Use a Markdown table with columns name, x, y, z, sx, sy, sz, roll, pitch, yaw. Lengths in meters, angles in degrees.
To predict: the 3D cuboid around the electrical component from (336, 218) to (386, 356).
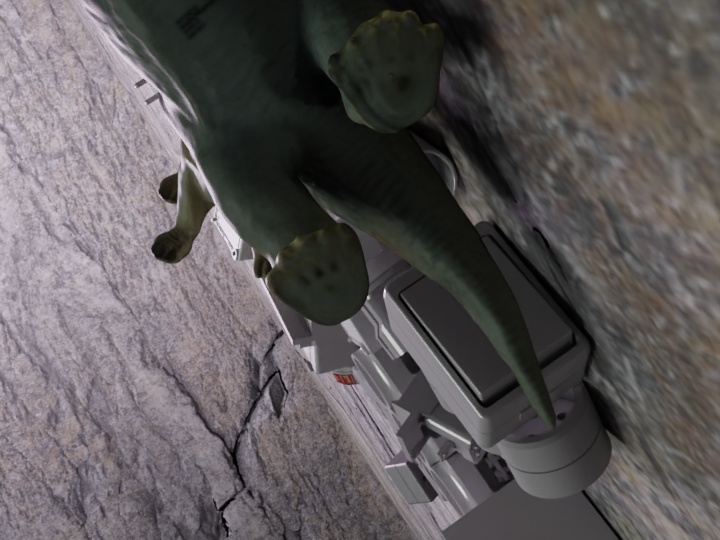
| name | x | y | z | sx | sy | sz | roll | pitch | yaw |
| --- | --- | --- | --- | --- | --- | --- | --- | --- | --- |
| electrical component | 0.000 | 0.000 | 0.737 | 0.096 | 0.061 | 0.062 | 58 | 172 | -12 |

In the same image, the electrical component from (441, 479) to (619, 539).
| name | x | y | z | sx | sy | sz | roll | pitch | yaw |
| --- | --- | --- | --- | --- | --- | --- | --- | --- | --- |
| electrical component | 0.131 | 0.207 | 0.682 | 0.150 | 0.089 | 0.061 | 53 | 171 | 22 |

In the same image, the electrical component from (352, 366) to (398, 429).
| name | x | y | z | sx | sy | sz | roll | pitch | yaw |
| --- | --- | --- | --- | --- | --- | --- | --- | --- | --- |
| electrical component | 0.032 | 0.096 | 0.956 | 0.059 | 0.054 | 0.095 | 58 | 172 | -12 |

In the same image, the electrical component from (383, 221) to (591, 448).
| name | x | y | z | sx | sy | sz | roll | pitch | yaw |
| --- | --- | --- | --- | --- | --- | --- | --- | --- | --- |
| electrical component | 0.055 | 0.024 | 0.506 | 0.096 | 0.062 | 0.061 | 53 | 171 | 22 |

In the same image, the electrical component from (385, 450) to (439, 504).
| name | x | y | z | sx | sy | sz | roll | pitch | yaw |
| --- | --- | --- | --- | --- | --- | --- | --- | --- | --- |
| electrical component | 0.077 | 0.187 | 1.046 | 0.077 | 0.066 | 0.047 | -23 | 102 | 53 |

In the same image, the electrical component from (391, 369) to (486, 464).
| name | x | y | z | sx | sy | sz | roll | pitch | yaw |
| --- | --- | --- | --- | --- | --- | --- | --- | --- | --- |
| electrical component | 0.062 | 0.093 | 0.716 | 0.064 | 0.081 | 0.042 | 26 | 158 | 27 |

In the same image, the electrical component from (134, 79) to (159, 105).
| name | x | y | z | sx | sy | sz | roll | pitch | yaw |
| --- | --- | --- | --- | --- | --- | --- | --- | --- | --- |
| electrical component | -0.160 | -0.173 | 0.939 | 0.047 | 0.077 | 0.065 | 47 | 168 | 48 |

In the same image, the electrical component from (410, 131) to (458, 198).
| name | x | y | z | sx | sy | sz | roll | pitch | yaw |
| --- | --- | --- | --- | --- | --- | --- | --- | --- | --- |
| electrical component | 0.017 | -0.039 | 0.540 | 0.077 | 0.044 | 0.079 | 45 | 167 | 53 |

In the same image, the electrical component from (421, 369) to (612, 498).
| name | x | y | z | sx | sy | sz | roll | pitch | yaw |
| --- | --- | --- | --- | --- | --- | --- | --- | --- | --- |
| electrical component | 0.085 | 0.079 | 0.580 | 0.073 | 0.052 | 0.138 | 60 | 171 | -30 |

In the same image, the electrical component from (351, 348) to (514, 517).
| name | x | y | z | sx | sy | sz | roll | pitch | yaw |
| --- | --- | --- | --- | --- | --- | --- | --- | --- | --- |
| electrical component | 0.062 | 0.107 | 0.798 | 0.150 | 0.062 | 0.089 | 55 | 172 | 7 |

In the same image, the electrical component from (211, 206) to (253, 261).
| name | x | y | z | sx | sy | sz | roll | pitch | yaw |
| --- | --- | --- | --- | --- | --- | --- | --- | --- | --- |
| electrical component | -0.084 | -0.054 | 0.918 | 0.061 | 0.061 | 0.096 | 55 | 142 | 40 |

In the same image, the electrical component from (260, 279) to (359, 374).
| name | x | y | z | sx | sy | sz | roll | pitch | yaw |
| --- | --- | --- | --- | --- | --- | --- | --- | --- | --- |
| electrical component | -0.039 | 0.035 | 0.969 | 0.121 | 0.079 | 0.063 | -123 | 26 | -54 |

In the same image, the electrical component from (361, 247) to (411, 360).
| name | x | y | z | sx | sy | sz | roll | pitch | yaw |
| --- | --- | --- | --- | --- | --- | --- | --- | --- | --- |
| electrical component | 0.026 | 0.017 | 0.668 | 0.057 | 0.058 | 0.078 | 53 | 172 | 3 |

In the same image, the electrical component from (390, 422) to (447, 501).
| name | x | y | z | sx | sy | sz | roll | pitch | yaw |
| --- | --- | --- | --- | --- | --- | --- | --- | --- | --- |
| electrical component | 0.071 | 0.159 | 0.989 | 0.089 | 0.050 | 0.055 | 53 | 172 | 22 |
